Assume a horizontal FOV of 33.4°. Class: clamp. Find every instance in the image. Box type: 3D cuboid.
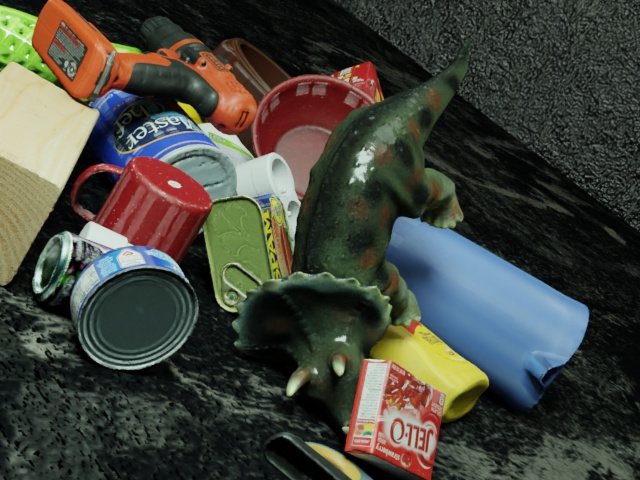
[{"bbox_3d":[0.054,0.205,0.707,0.209,0.036,0.165,18,34,-43],"label":"clamp"}]

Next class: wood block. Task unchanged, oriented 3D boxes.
[{"bbox_3d":[-0.244,-0.059,0.834,0.090,0.091,0.206,30,17,-14],"label":"wood block"}]

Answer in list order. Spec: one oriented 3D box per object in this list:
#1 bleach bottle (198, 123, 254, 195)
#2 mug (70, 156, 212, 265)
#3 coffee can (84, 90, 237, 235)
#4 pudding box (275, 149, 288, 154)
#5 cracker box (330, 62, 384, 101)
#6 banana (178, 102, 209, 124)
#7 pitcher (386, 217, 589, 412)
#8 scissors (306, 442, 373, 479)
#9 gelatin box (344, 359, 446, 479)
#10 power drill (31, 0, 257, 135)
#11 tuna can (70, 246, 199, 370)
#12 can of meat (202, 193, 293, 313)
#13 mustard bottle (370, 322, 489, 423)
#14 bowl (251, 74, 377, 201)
[{"bbox_3d":[-0.101,-0.073,1.186,0.102,0.068,0.251,28,15,-21],"label":"bleach bottle"},{"bbox_3d":[-0.155,-0.023,0.910,0.117,0.082,0.093,29,17,-11],"label":"mug"},{"bbox_3d":[-0.157,-0.080,1.028,0.102,0.103,0.140,15,24,-45],"label":"coffee can"},{"bbox_3d":[-0.022,-0.073,1.235,0.090,0.039,0.114,4,-6,-15],"label":"pudding box"},{"bbox_3d":[0.071,-0.115,1.400,0.164,0.072,0.213,-76,146,-72],"label":"cracker box"},{"bbox_3d":[-0.191,-0.155,1.300,0.070,0.037,0.197,20,8,27],"label":"banana"},{"bbox_3d":[0.148,0.062,1.131,0.243,0.149,0.145,33,60,-2],"label":"pitcher"},{"bbox_3d":[0.053,0.191,0.802,0.201,0.016,0.096,15,25,-46],"label":"scissors"},{"bbox_3d":[0.060,0.141,0.824,0.030,0.073,0.089,-3,-27,38],"label":"gelatin box"},{"bbox_3d":[-0.168,-0.171,0.995,0.187,0.057,0.185,4,32,-47],"label":"power drill"},{"bbox_3d":[-0.131,0.047,0.749,0.086,0.086,0.034,21,19,-35],"label":"tuna can"},{"bbox_3d":[-0.061,0.008,0.970,0.057,0.102,0.083,-9,4,16],"label":"can of meat"},{"bbox_3d":[0.070,0.094,1.030,0.192,0.058,0.096,40,16,23],"label":"mustard bottle"},{"bbox_3d":[0.000,-0.097,1.154,0.162,0.055,0.162,6,66,-14],"label":"bowl"}]
